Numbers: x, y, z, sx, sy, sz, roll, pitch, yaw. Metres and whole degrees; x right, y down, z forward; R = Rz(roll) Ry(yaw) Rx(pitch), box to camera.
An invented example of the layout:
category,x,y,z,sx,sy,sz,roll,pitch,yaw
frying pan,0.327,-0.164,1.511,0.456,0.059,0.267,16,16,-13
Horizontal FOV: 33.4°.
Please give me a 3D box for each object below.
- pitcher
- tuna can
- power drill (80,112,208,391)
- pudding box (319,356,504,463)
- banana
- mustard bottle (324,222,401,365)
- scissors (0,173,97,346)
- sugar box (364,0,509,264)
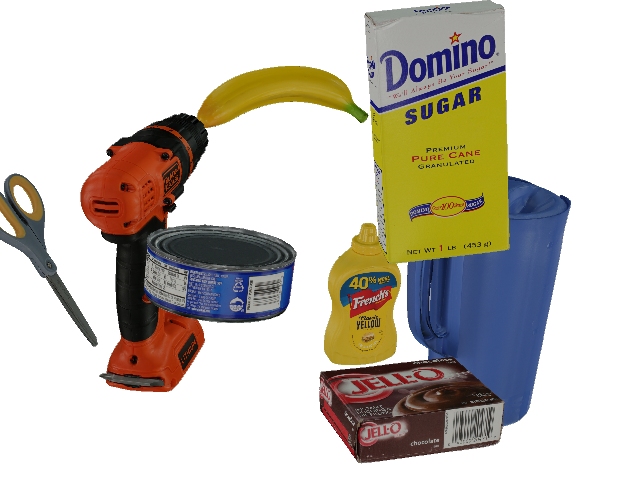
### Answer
category,x,y,z,sx,sy,sz,roll,pitch,yaw
pitcher,0.162,0.064,1.076,0.149,0.243,0.145,6,21,7
tuna can,-0.058,0.018,0.613,0.086,0.034,0.086,7,14,-2
power drill,-0.126,0.006,0.819,0.057,0.188,0.184,4,22,13
pudding box,0.064,0.122,0.782,0.113,0.039,0.090,-2,17,-17
banana,-0.044,-0.151,1.104,0.197,0.037,0.070,-7,48,-28
mustard bottle,0.057,0.068,1.398,0.096,0.192,0.058,-4,25,-16
scissors,-0.283,0.011,1.110,0.016,0.201,0.096,-26,26,27
sugar box,0.084,-0.076,0.757,0.093,0.176,0.048,-7,22,-5
